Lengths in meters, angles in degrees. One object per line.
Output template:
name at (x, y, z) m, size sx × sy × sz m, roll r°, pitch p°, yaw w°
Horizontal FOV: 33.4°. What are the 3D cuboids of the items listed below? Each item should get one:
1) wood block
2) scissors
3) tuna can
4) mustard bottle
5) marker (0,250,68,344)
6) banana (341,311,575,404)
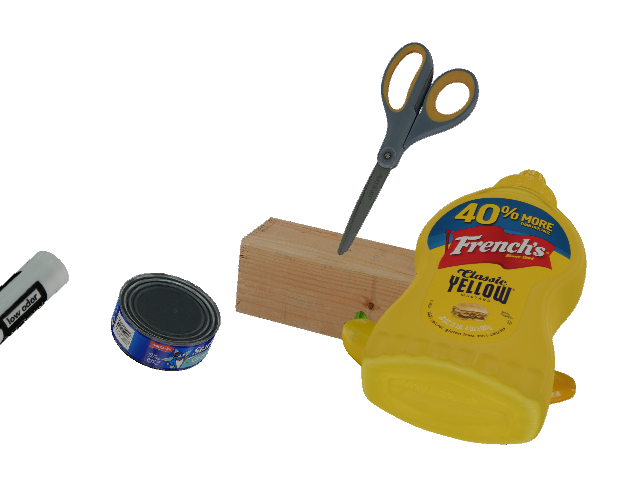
wood block at (0.019, 0.049, 1.181) m, size 0.206 × 0.091 × 0.090 m, roll 14°, pitch 23°, yaw 17°
scissors at (0.080, -0.077, 0.936) m, size 0.096 × 0.202 × 0.016 m, roll 9°, pitch -11°, yaw 16°
tuna can at (-0.128, 0.067, 0.876) m, size 0.086 × 0.034 × 0.086 m, roll 17°, pitch 33°, yaw -12°
mustard bottle at (0.097, 0.023, 0.599) m, size 0.096 × 0.058 × 0.191 m, roll 11°, pitch 43°, yaw 19°
marker at (-0.151, 0.047, 0.445) m, size 0.020 × 0.020 × 0.121 m, roll 0°, pitch 36°, yaw 38°
banana at (0.085, 0.088, 0.783) m, size 0.198 × 0.037 × 0.069 m, roll 18°, pitch 37°, yaw 36°
